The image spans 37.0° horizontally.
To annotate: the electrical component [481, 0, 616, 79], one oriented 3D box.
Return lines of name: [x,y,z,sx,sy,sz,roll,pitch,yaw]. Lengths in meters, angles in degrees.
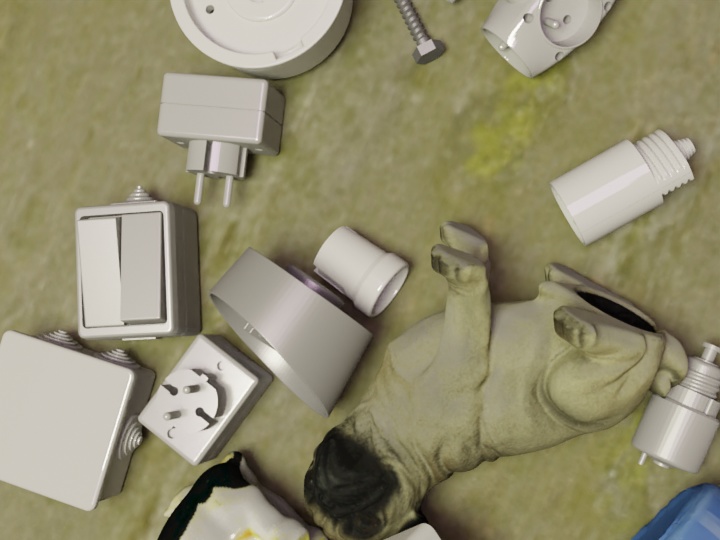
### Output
electrical component: [0.103,-0.166,0.628,0.077,0.044,0.079,-46,120,4]

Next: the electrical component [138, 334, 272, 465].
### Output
electrical component: [-0.097,0.077,0.641,0.047,0.077,0.065,37,93,10]

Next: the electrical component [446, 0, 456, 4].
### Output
electrical component: [0.072,-0.188,0.651,0.035,0.035,0.061,43,96,9]

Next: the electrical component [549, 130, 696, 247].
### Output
electrical component: [0.156,-0.052,0.624,0.081,0.043,0.043,-30,82,6]

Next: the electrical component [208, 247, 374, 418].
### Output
electrical component: [-0.042,0.034,0.626,0.099,0.099,0.064,35,86,10]

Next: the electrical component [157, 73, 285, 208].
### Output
electrical component: [-0.087,-0.077,0.664,0.066,0.047,0.076,6,87,10]

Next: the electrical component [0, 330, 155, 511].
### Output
electrical component: [-0.183,0.091,0.668,0.100,0.048,0.099,17,89,10]

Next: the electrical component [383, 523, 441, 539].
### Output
electrical component: [0.043,0.240,0.584,0.105,0.060,0.186,-35,88,40]

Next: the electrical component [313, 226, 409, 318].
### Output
electrical component: [0.000,0.000,0.649,0.046,0.040,0.040,35,93,15]

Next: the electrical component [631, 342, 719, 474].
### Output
electrical component: [0.185,0.079,0.612,0.040,0.040,0.078,24,90,10]

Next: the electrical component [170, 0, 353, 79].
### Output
electrical component: [-0.056,-0.169,0.658,0.108,0.060,0.108,-1,86,9]

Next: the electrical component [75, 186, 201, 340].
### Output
electrical component: [-0.137,-0.005,0.661,0.062,0.061,0.096,-3,86,9]
